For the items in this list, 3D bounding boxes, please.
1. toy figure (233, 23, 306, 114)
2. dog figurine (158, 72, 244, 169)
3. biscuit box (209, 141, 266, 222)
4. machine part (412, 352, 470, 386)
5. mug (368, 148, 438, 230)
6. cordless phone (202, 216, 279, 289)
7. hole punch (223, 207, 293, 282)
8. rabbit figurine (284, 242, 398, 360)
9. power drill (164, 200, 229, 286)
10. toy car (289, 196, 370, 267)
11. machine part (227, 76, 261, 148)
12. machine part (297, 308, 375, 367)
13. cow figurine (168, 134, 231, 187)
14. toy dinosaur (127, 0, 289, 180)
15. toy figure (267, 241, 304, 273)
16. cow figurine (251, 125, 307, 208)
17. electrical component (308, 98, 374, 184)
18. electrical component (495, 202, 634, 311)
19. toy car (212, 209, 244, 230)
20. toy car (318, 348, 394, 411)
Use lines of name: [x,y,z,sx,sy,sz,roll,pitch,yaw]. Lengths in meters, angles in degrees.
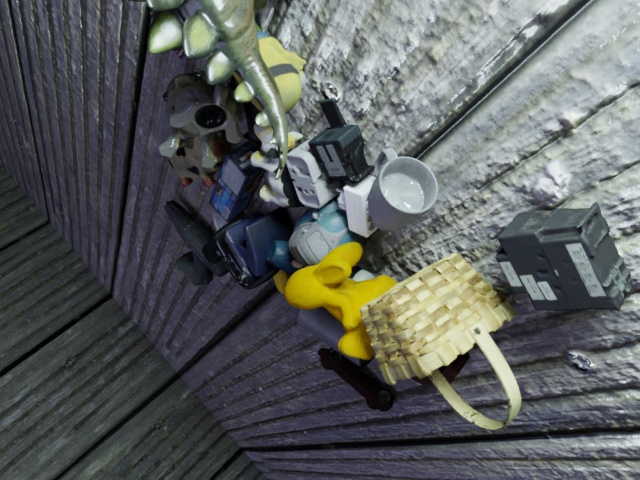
toy figure: [-0.099,-0.258,0.776,0.180,0.089,0.082,48,155,-2]
dog figurine: [-0.205,-0.243,0.906,0.172,0.121,0.191,-34,52,31]
biscuit box: [-0.162,-0.109,1.050,0.059,0.063,0.202,47,150,3]
machine part: [0.172,0.168,0.925,0.180,0.056,0.179,33,145,27]
mug: [0.100,-0.064,0.745,0.109,0.081,0.107,64,160,15]
cordless phone: [-0.183,0.043,1.143,0.184,0.089,0.146,-27,99,49]
hole punch: [-0.106,0.003,1.041,0.092,0.142,0.115,-21,100,48]
rabbit figurine: [0.027,0.089,0.850,0.173,0.122,0.162,18,123,11]
power drill: [-0.326,0.020,1.405,0.232,0.086,0.207,43,142,7]
toy car: [-0.002,-0.003,0.919,0.162,0.103,0.109,-14,112,55]
machine part: [-0.109,-0.221,0.884,0.084,0.039,0.138,20,137,28]
machine part: [0.038,0.183,1.096,0.243,0.079,0.079,28,143,30]
cow figurine: [-0.239,-0.173,1.067,0.195,0.085,0.127,7,135,51]
toy dinosaur: [-0.138,-0.304,0.672,0.471,0.198,0.105,55,152,-5]
toy figure: [-0.024,0.047,1.014,0.154,0.064,0.057,22,123,-24]
cow figurine: [-0.059,-0.126,0.890,0.098,0.068,0.167,25,145,27]
electrical component: [0.025,-0.142,0.783,0.075,0.048,0.119,9,133,47]
electrical component: [0.274,0.023,0.627,0.134,0.058,0.114,-8,116,56]
toy car: [-0.179,0.007,1.207,0.074,0.056,0.201,5,128,51]
toy car: [0.080,0.304,1.198,0.202,0.053,0.089,40,159,9]
